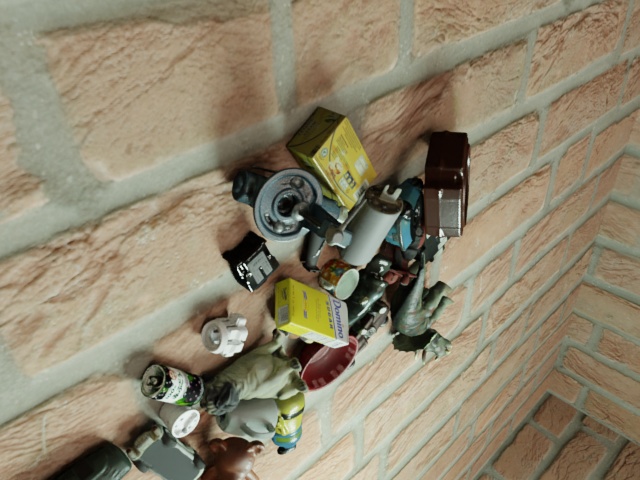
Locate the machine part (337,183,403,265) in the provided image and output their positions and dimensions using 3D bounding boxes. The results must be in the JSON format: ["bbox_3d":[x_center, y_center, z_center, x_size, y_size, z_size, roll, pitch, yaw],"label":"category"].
[{"bbox_3d":[0.095,-0.026,1.053,0.079,0.079,0.243,-28,158,-35],"label":"machine part"}]

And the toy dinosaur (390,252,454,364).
[{"bbox_3d":[0.238,0.181,1.360,0.192,0.131,0.404,-54,143,-12],"label":"toy dinosaur"}]

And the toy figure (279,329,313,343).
[{"bbox_3d":[-0.040,0.173,1.091,0.058,0.064,0.154,-36,147,26],"label":"toy figure"}]

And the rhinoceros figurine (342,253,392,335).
[{"bbox_3d":[0.096,0.117,1.175,0.073,0.112,0.190,21,112,-25],"label":"rhinoceros figurine"}]

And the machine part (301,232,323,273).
[{"bbox_3d":[-0.002,-0.003,1.038,0.084,0.039,0.138,-12,121,-54],"label":"machine part"}]

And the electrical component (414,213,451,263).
[{"bbox_3d":[0.268,-0.008,1.332,0.115,0.058,0.134,-40,139,-22],"label":"electrical component"}]

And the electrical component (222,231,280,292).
[{"bbox_3d":[-0.114,0.050,0.934,0.075,0.048,0.119,-41,137,-23],"label":"electrical component"}]

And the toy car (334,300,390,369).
[{"bbox_3d":[0.100,0.232,1.301,0.202,0.053,0.089,-49,145,-16],"label":"toy car"}]

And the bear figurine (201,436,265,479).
[{"bbox_3d":[-0.172,0.474,1.057,0.120,0.132,0.195,7,138,-11],"label":"bear figurine"}]

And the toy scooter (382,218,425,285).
[{"bbox_3d":[0.189,0.029,1.201,0.075,0.135,0.183,16,108,-12],"label":"toy scooter"}]

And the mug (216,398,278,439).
[{"bbox_3d":[-0.144,0.354,1.058,0.107,0.110,0.080,10,112,-38],"label":"mug"}]

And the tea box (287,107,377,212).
[{"bbox_3d":[0.025,-0.139,0.952,0.098,0.068,0.169,-51,141,-12],"label":"tea box"}]

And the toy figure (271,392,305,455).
[{"bbox_3d":[-0.075,0.387,1.175,0.089,0.082,0.179,-28,131,-31],"label":"toy figure"}]

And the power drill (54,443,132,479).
[{"bbox_3d":[-0.390,0.451,0.862,0.232,0.086,0.207,-43,132,-26],"label":"power drill"}]

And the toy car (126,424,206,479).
[{"bbox_3d":[-0.274,0.392,0.969,0.073,0.056,0.201,-41,138,-15],"label":"toy car"}]

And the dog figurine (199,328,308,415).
[{"bbox_3d":[-0.135,0.282,1.039,0.190,0.121,0.172,-28,133,-15],"label":"dog figurine"}]

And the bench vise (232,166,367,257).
[{"bbox_3d":[-0.017,-0.039,0.845,0.223,0.241,0.129,30,94,-37],"label":"bench vise"}]

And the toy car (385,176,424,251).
[{"bbox_3d":[0.158,-0.063,1.126,0.109,0.103,0.162,74,32,-47],"label":"toy car"}]

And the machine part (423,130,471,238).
[{"bbox_3d":[0.282,-0.120,1.180,0.201,0.087,0.200,-67,155,-43],"label":"machine part"}]
